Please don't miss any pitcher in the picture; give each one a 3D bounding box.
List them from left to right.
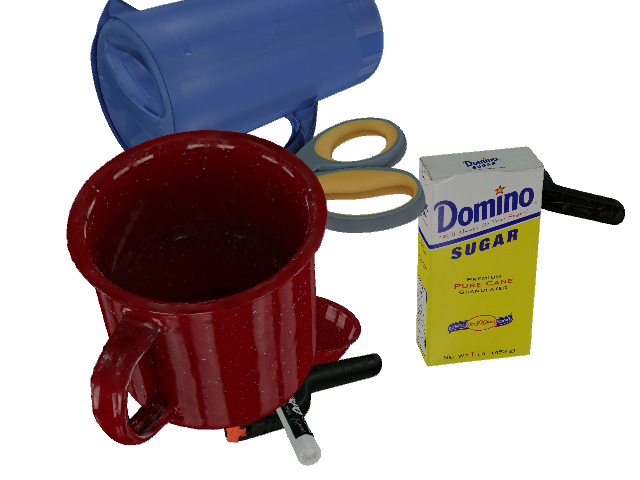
[{"bbox_3d":[-0.061,-0.148,0.928,0.242,0.149,0.145,-24,43,-31],"label":"pitcher"}]

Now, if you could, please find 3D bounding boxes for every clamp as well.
[{"bbox_3d":[-0.034,0.149,1.120,0.165,0.036,0.209,12,26,14],"label":"clamp"},{"bbox_3d":[0.214,-0.044,1.054,0.120,0.039,0.171,-9,34,-15],"label":"clamp"}]

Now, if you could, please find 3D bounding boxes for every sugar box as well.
[{"bbox_3d":[0.127,0.015,0.868,0.093,0.176,0.048,-6,31,-7],"label":"sugar box"}]

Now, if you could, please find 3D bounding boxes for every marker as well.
[{"bbox_3d":[-0.027,0.137,0.866,0.020,0.020,0.121,0,27,-20],"label":"marker"}]

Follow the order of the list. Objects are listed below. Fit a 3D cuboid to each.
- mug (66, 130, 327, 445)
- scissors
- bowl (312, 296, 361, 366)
[{"bbox_3d":[-0.048,0.026,0.400,0.093,0.081,0.117,15,49,16],"label":"mug"},{"bbox_3d":[-0.035,-0.040,0.633,0.202,0.096,0.016,5,-43,16],"label":"scissors"},{"bbox_3d":[-0.032,0.124,1.339,0.162,0.055,0.162,5,23,-2],"label":"bowl"}]
